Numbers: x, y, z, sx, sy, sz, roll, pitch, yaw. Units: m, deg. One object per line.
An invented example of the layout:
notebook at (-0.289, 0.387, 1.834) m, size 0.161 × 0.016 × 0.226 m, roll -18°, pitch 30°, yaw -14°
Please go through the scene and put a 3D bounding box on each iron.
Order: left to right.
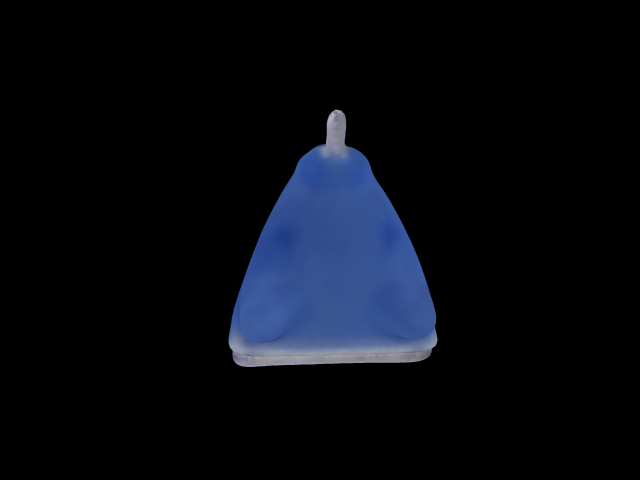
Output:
iron at (0.004, 0.001, 0.400) m, size 0.118 × 0.141 × 0.258 m, roll 0°, pitch 2°, yaw -3°
